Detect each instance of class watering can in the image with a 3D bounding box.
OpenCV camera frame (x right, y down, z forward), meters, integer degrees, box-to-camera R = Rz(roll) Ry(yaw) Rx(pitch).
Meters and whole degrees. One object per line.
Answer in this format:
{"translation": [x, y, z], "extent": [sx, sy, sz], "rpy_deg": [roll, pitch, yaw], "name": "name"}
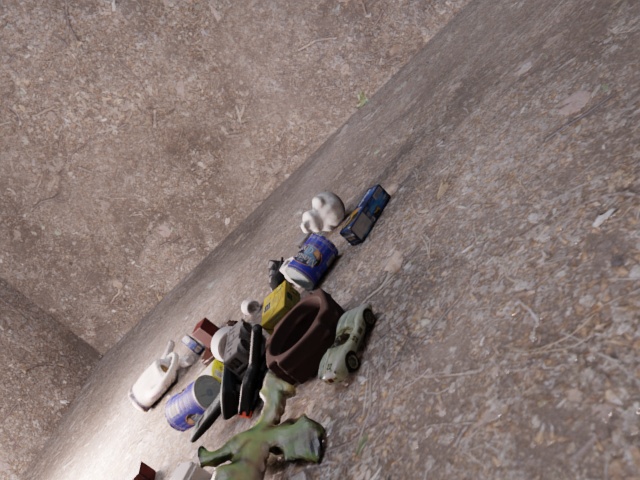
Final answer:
{"translation": [-0.615, 0.512, 1.952], "extent": [0.225, 0.103, 0.349], "rpy_deg": [-48, 16, -5], "name": "watering can"}

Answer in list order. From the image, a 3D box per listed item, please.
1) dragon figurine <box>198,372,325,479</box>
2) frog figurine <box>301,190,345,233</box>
{"translation": [-0.100, 0.408, 0.937], "extent": [0.241, 0.120, 0.418], "rpy_deg": [-34, 26, 10], "name": "dragon figurine"}
{"translation": [0.005, -0.090, 1.782], "extent": [0.123, 0.135, 0.162], "rpy_deg": [17, 40, 42], "name": "frog figurine"}
